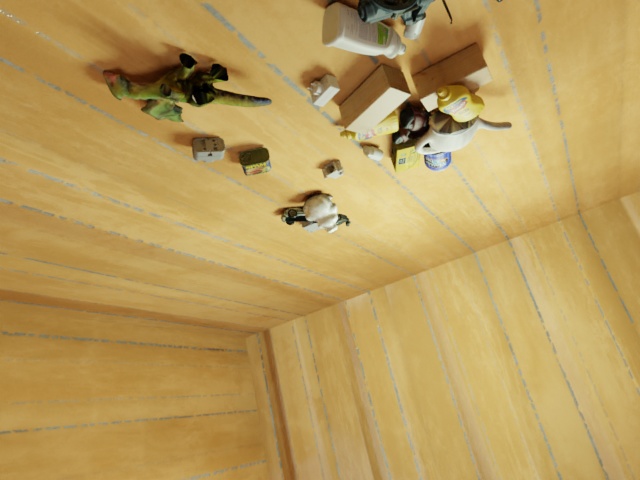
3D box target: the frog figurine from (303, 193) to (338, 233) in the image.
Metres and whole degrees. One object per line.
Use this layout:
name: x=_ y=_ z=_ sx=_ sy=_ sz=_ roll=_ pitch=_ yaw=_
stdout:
frog figurine: x=0.006 y=-0.105 z=2.094 sx=0.137 sy=0.162 sz=0.120 roll=-14 pitch=156 yaw=1

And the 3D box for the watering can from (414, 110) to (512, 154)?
watering can: x=0.480 y=-0.373 z=1.706 sx=0.347 sy=0.105 sz=0.221 roll=-18 pitch=162 yaw=4

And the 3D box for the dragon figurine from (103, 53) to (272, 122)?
dragon figurine: x=-0.355 y=-0.372 z=1.360 sx=0.409 sy=0.123 sz=0.241 roll=9 pitch=166 yaw=-41
